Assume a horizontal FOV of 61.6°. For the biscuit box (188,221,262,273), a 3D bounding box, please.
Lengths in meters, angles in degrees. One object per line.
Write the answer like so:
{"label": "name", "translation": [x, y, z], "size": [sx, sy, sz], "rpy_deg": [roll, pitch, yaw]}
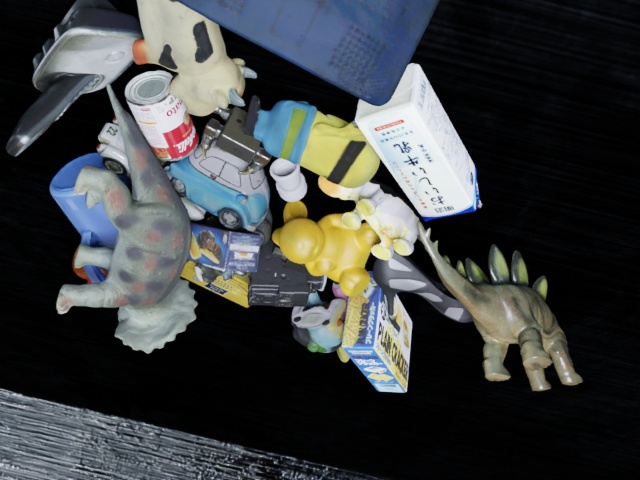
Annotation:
{"label": "biscuit box", "translation": [-0.179, 0.005, 0.842], "size": [0.203, 0.059, 0.063], "rpy_deg": [10, -177, 44]}

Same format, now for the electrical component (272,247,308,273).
{"label": "electrical component", "translation": [-0.035, 0.022, 0.913], "size": [0.094, 0.063, 0.021], "rpy_deg": [21, 136, -12]}

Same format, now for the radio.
{"label": "radio", "translation": [-0.012, -0.233, 0.496], "size": [0.229, 0.073, 0.131], "rpy_deg": [23, 112, -18]}

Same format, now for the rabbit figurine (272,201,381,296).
{"label": "rabbit figurine", "translation": [-0.002, -0.003, 0.829], "size": [0.163, 0.121, 0.173], "rpy_deg": [36, -163, 32]}

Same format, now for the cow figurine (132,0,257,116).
{"label": "cow figurine", "translation": [-0.141, -0.223, 0.598], "size": [0.127, 0.085, 0.194], "rpy_deg": [11, 142, 5]}

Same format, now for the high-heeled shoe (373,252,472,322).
{"label": "high-heeled shoe", "translation": [0.215, 0.066, 0.947], "size": [0.249, 0.086, 0.145], "rpy_deg": [-4, 115, -6]}

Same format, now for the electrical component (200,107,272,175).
{"label": "electrical component", "translation": [-0.112, -0.133, 0.719], "size": [0.102, 0.078, 0.045], "rpy_deg": [22, 141, -19]}

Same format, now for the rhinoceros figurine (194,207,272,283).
{"label": "rhinoceros figurine", "translation": [-0.146, 0.010, 0.906], "size": [0.073, 0.112, 0.190], "rpy_deg": [5, 151, -43]}

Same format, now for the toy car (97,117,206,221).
{"label": "toy car", "translation": [-0.246, -0.104, 0.816], "size": [0.056, 0.073, 0.201], "rpy_deg": [-11, 141, 37]}

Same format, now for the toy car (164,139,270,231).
{"label": "toy car", "translation": [-0.137, -0.095, 0.783], "size": [0.161, 0.109, 0.103], "rpy_deg": [30, 122, -6]}

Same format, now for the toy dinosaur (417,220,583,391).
{"label": "toy dinosaur", "translation": [0.292, 0.116, 0.837], "size": [0.105, 0.198, 0.471], "rpy_deg": [-26, 142, 32]}

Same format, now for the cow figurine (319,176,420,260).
{"label": "cow figurine", "translation": [0.077, -0.057, 0.774], "size": [0.167, 0.098, 0.068], "rpy_deg": [46, 142, -13]}

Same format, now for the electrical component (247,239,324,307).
{"label": "electrical component", "translation": [-0.061, 0.056, 0.946], "size": [0.134, 0.115, 0.058], "rpy_deg": [0, 150, -7]}

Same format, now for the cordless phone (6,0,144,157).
{"label": "cordless phone", "translation": [-0.290, -0.183, 0.613], "size": [0.147, 0.184, 0.088], "rpy_deg": [-21, 130, 41]}

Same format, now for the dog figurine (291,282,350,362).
{"label": "dog figurine", "translation": [0.040, 0.189, 1.073], "size": [0.109, 0.191, 0.219], "rpy_deg": [-13, 124, 24]}

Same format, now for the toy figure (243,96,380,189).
{"label": "toy figure", "translation": [-0.010, -0.126, 0.689], "size": [0.180, 0.082, 0.089], "rpy_deg": [14, 118, -6]}

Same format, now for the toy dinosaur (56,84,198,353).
{"label": "toy dinosaur", "translation": [-0.247, 0.006, 0.758], "size": [0.192, 0.131, 0.404], "rpy_deg": [13, 121, -17]}

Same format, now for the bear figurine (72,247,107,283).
{"label": "bear figurine", "translation": [-0.394, 0.069, 1.088], "size": [0.132, 0.120, 0.195], "rpy_deg": [-14, 140, 30]}

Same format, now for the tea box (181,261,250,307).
{"label": "tea box", "translation": [-0.182, 0.059, 1.044], "size": [0.169, 0.068, 0.098], "rpy_deg": [28, 143, -24]}
